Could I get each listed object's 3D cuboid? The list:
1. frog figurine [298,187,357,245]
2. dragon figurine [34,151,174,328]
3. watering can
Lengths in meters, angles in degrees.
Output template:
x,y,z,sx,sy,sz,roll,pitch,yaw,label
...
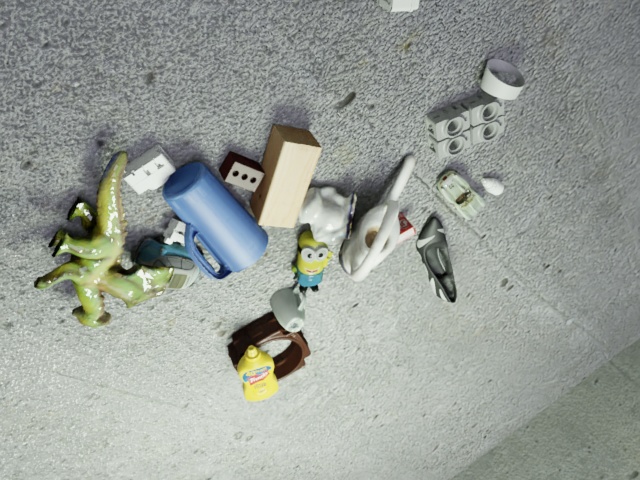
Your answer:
x,y,z,sx,sy,sz,roll,pitch,yaw,label
0.004,-0.062,1.240,0.159,0.137,0.123,10,5,8,frog figurine
-0.416,0.033,1.060,0.240,0.406,0.125,32,19,-29,dragon figurine
0.144,-0.037,1.278,0.104,0.354,0.220,29,-29,-5,watering can
